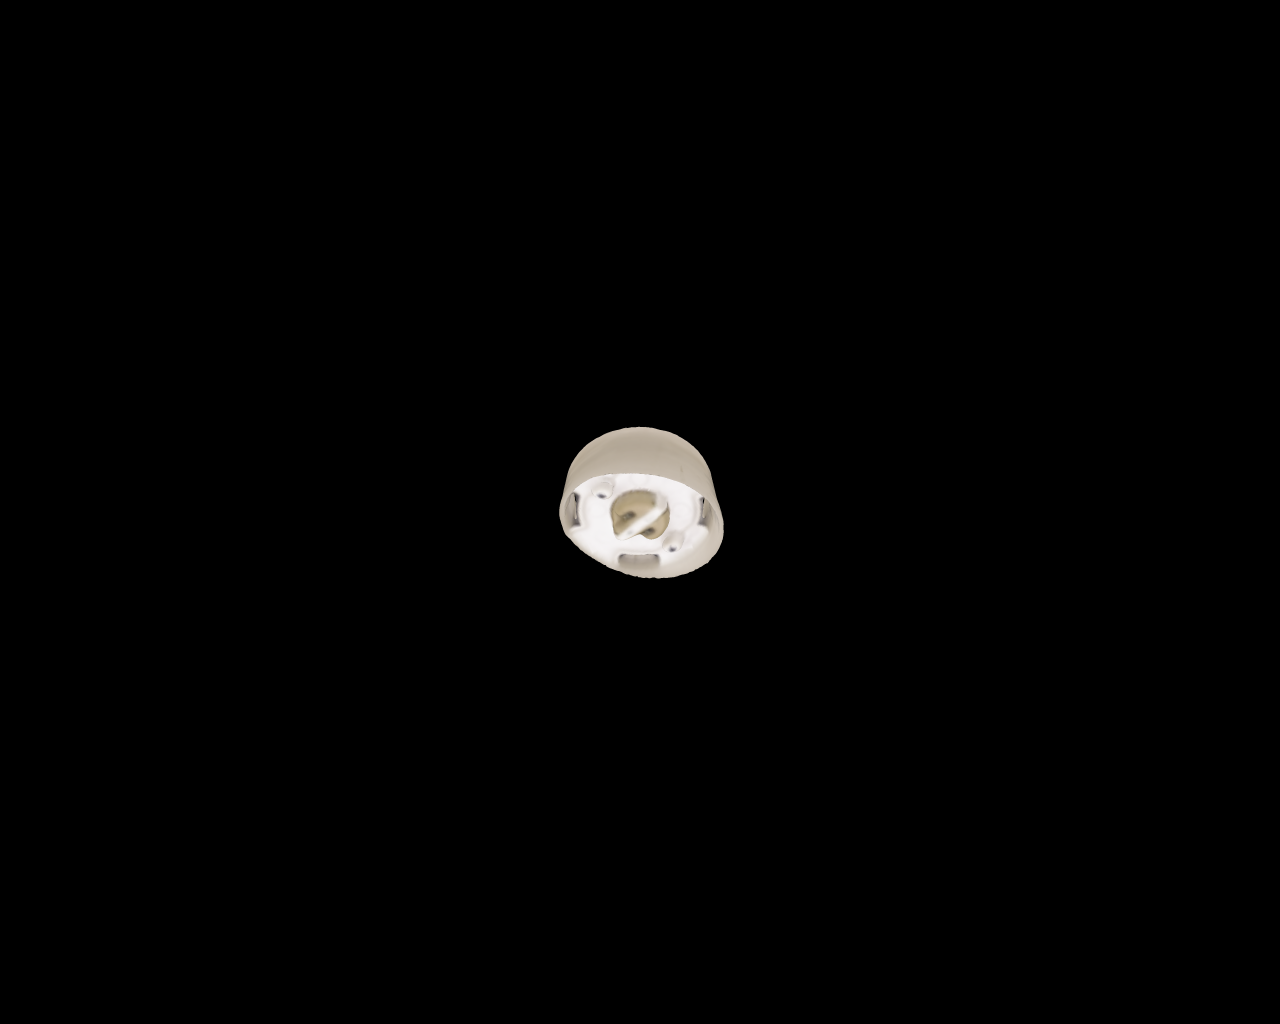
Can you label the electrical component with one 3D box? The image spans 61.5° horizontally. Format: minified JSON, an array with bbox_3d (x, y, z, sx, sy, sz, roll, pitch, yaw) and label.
[{"bbox_3d":[0.001,-0.003,0.650,0.099,0.099,0.064,0,40,0],"label":"electrical component"}]
